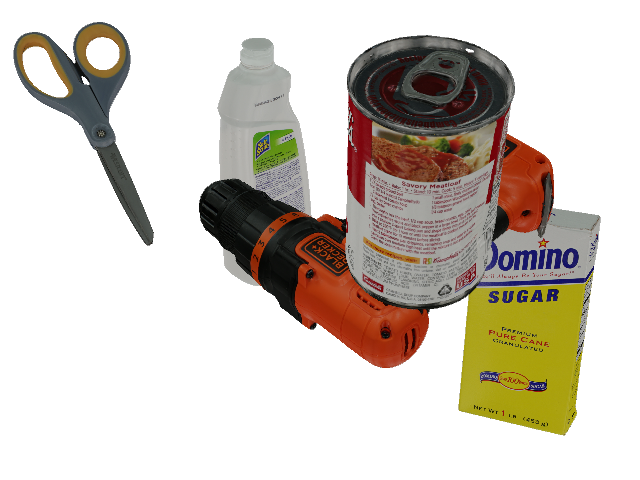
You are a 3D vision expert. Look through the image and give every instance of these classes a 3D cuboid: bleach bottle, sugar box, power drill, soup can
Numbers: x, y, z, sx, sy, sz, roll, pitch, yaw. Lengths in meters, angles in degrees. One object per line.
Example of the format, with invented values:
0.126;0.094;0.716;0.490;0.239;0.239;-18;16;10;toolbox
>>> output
-0.053;-0.081;1.057;0.068;0.251;0.102;29;44;35;bleach bottle
0.165;0.061;0.855;0.093;0.176;0.048;9;23;22;sugar box
0.039;-0.017;0.674;0.187;0.057;0.185;-33;50;-27;power drill
0.045;-0.028;0.465;0.068;0.102;0.068;0;43;0;soup can

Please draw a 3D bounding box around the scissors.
-0.154;-0.093;0.808;0.096;0.202;0.016;-37;-17;-22;scissors
